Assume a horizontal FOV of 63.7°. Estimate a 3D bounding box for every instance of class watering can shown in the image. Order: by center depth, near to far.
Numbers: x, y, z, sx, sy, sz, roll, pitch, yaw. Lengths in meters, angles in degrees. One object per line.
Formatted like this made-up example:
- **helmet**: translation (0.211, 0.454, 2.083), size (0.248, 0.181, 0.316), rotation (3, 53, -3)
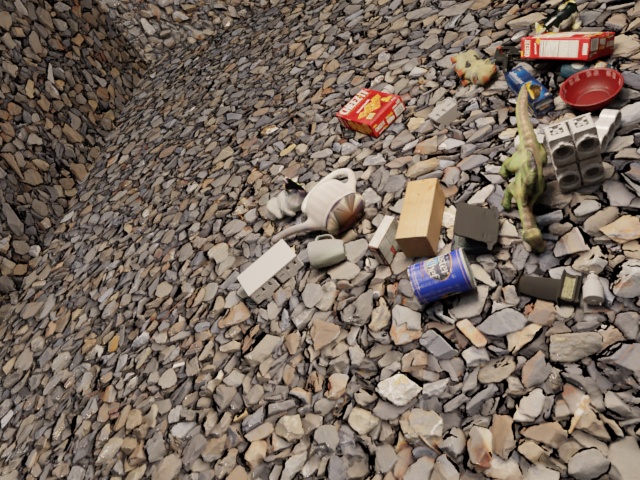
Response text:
- **watering can**: translation (0.005, -0.082, 1.637), size (0.348, 0.102, 0.227), rotation (-49, 40, -3)

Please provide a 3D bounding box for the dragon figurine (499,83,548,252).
- **dragon figurine**: translation (0.504, -0.176, 1.235), size (0.122, 0.408, 0.245), rotation (-4, 8, 13)

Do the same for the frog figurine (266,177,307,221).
- **frog figurine**: translation (-0.116, -0.123, 1.776), size (0.157, 0.122, 0.140), rotation (-63, 32, 25)
